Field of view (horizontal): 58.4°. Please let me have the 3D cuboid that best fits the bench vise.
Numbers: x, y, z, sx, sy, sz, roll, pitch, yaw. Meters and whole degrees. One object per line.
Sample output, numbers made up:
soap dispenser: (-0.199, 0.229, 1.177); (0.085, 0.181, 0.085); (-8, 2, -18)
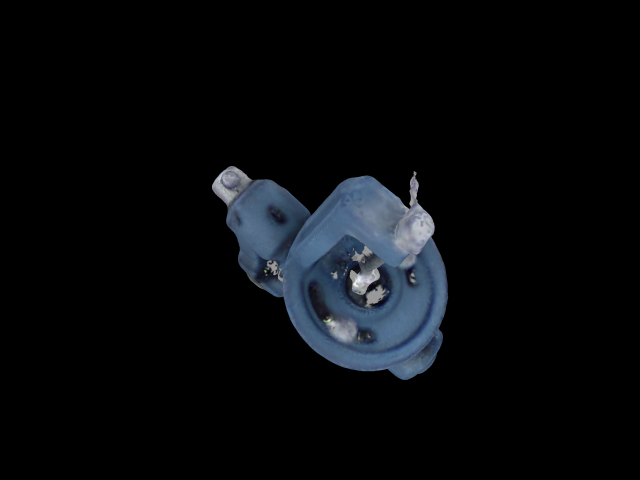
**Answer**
bench vise: (-0.001, 0.012, 0.396); (0.207, 0.220, 0.121); (19, 68, 9)
